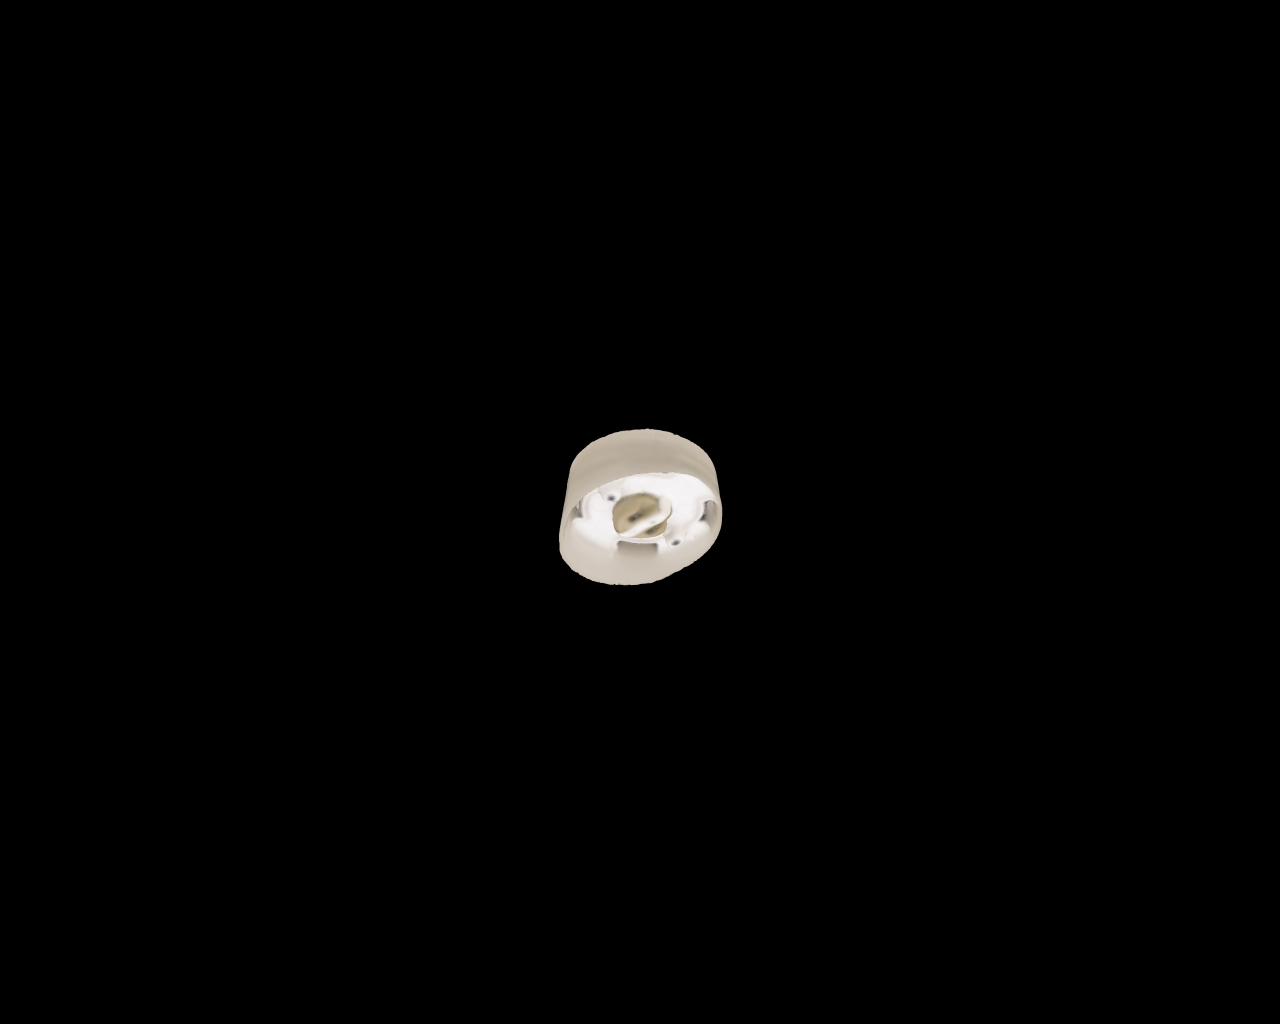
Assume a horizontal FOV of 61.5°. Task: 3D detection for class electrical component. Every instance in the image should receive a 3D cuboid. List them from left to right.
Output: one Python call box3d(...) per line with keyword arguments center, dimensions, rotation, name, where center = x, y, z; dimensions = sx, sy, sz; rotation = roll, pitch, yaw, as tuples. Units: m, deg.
box3d(center=(0.001, -0.003, 0.650), dimensions=(0.099, 0.064, 0.099), rotation=(0, -36, 0), name="electrical component")
